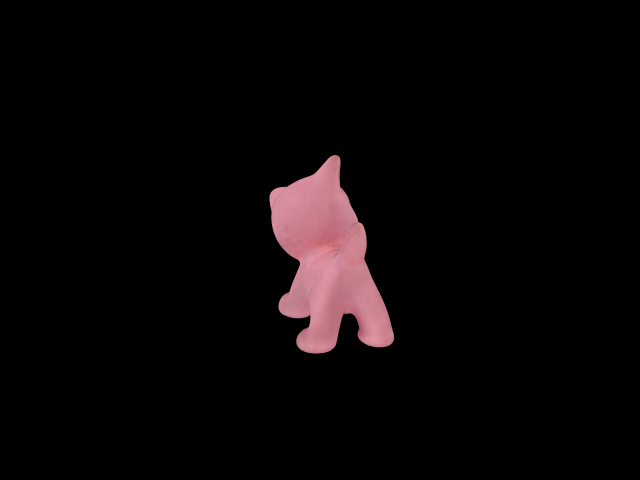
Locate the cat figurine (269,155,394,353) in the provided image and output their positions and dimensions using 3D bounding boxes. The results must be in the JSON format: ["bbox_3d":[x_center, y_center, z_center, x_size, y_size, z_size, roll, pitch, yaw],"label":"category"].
[{"bbox_3d":[0.004,0.001,0.400,0.067,0.118,0.127,-5,15,-18],"label":"cat figurine"}]
